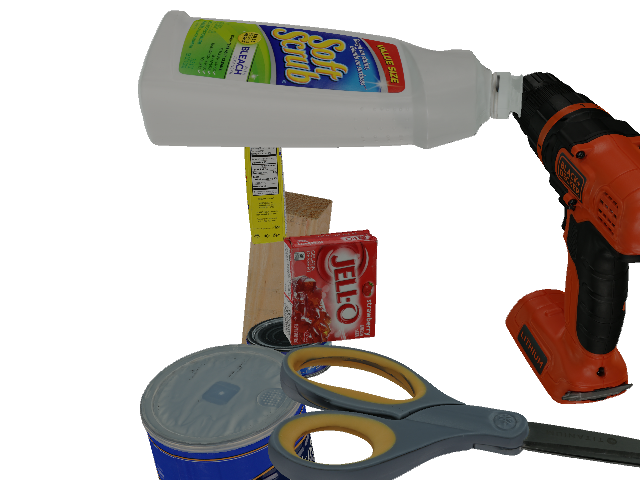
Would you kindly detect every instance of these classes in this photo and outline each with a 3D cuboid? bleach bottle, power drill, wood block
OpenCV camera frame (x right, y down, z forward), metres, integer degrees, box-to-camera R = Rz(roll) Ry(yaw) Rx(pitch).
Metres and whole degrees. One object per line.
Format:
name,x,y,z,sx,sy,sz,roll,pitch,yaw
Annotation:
bleach bottle,0.010,-0.107,0.727,0.251,0.102,0.068,3,-44,9
power drill,0.166,0.000,0.711,0.057,0.188,0.184,-9,36,-10
wood block,-0.047,0.046,1.461,0.090,0.206,0.090,11,22,10

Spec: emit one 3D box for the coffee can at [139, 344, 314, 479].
coffee can,-0.053,0.153,0.694,0.103,0.140,0.103,-7,29,3

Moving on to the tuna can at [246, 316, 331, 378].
tuna can,-0.031,0.106,1.062,0.086,0.034,0.086,-3,19,1

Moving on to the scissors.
scissors,0.065,0.091,0.457,0.202,0.016,0.096,16,34,23

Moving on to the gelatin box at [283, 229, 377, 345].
gelatin box,0.008,0.038,0.873,0.073,0.089,0.030,-4,21,-15

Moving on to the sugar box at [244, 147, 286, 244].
sugar box,-0.067,-0.094,1.245,0.048,0.176,0.093,-6,26,-3
